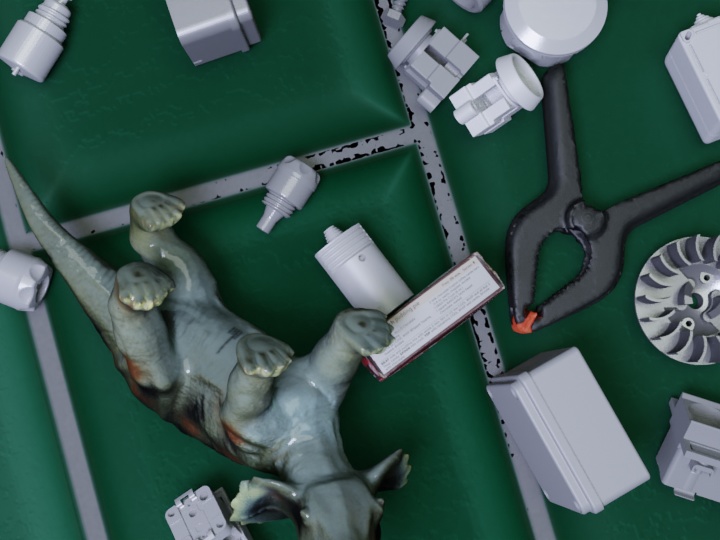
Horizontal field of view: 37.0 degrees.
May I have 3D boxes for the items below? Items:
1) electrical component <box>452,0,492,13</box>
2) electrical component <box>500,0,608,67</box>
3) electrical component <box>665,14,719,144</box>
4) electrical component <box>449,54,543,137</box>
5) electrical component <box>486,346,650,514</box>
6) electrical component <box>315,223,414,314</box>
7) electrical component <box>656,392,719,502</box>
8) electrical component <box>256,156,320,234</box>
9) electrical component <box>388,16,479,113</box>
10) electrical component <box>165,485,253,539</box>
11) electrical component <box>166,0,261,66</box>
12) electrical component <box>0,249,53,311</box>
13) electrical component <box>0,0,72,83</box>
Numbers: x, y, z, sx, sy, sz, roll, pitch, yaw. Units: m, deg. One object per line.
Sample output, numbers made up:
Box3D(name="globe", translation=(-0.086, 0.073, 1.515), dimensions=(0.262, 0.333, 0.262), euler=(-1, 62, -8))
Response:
Box3D(name="electrical component", translation=(0.098, -0.257, 0.813), dimensions=(0.052, 0.138, 0.073), euler=(41, 85, 10))
Box3D(name="electrical component", translation=(0.151, -0.204, 0.852), dimensions=(0.080, 0.051, 0.080), euler=(0, 85, -2))
Box3D(name="electrical component", translation=(0.286, -0.157, 0.850), dimensions=(0.062, 0.061, 0.096), euler=(-21, 77, -3))
Box3D(name="electrical component", translation=(0.108, -0.136, 0.837), dimensions=(0.055, 0.066, 0.048), euler=(-33, 85, 29))
Box3D(name="electrical component", translation=(0.150, 0.117, 0.794), dimensions=(0.056, 0.108, 0.108), euler=(-29, 86, -7))
Box3D(name="electrical component", translation=(0.000, 0.000, 0.833), dimensions=(0.043, 0.043, 0.081), euler=(-37, 87, -5))
Box3D(name="electrical component", translation=(0.293, 0.147, 0.813), dimensions=(0.121, 0.078, 0.063), euler=(18, 113, 0))
Box3D(name="electrical component", translation=(-0.060, -0.057, 0.842), dimensions=(0.035, 0.035, 0.061), euler=(33, 87, 2))
Box3D(name="electrical component", translation=(0.056, -0.167, 0.850), dimensions=(0.055, 0.048, 0.066), euler=(41, 85, -5))
Box3D(name="electrical component", translation=(-0.109, 0.196, 0.794), dimensions=(0.042, 0.063, 0.081), euler=(-35, 48, -4))
Box3D(name="electrical component", translation=(-0.123, -0.225, 0.834), dimensions=(0.057, 0.078, 0.113), euler=(-19, 85, 0))
Box3D(name="electrical component", translation=(-0.273, 0.004, 0.826), dimensions=(0.062, 0.043, 0.043), euler=(21, 84, 1))
Box3D(name="electrical component", translation=(-0.251, -0.184, 0.846), dimensions=(0.040, 0.040, 0.078), euler=(30, 84, 1))
